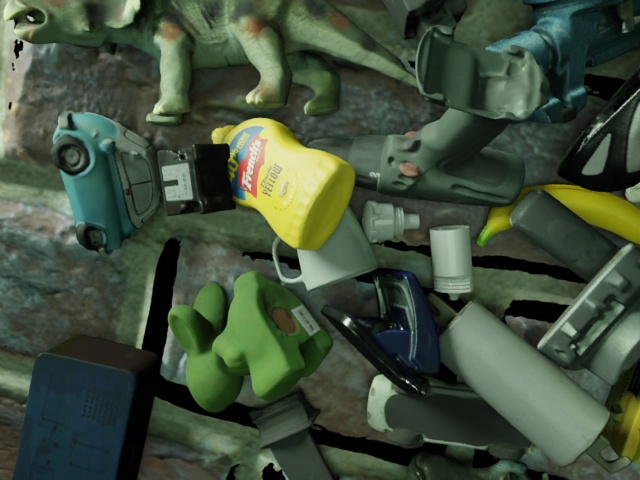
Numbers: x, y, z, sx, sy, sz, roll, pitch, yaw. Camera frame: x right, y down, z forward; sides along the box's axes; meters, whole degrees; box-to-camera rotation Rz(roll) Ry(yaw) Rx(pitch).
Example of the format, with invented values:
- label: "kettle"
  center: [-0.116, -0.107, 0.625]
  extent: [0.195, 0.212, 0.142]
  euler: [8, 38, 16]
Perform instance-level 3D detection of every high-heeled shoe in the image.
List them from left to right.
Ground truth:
- label: "high-heeled shoe"
  center: [0.286, -0.168, 0.484]
  extent: [0.145, 0.086, 0.248]
  euler: [-7, 105, 12]

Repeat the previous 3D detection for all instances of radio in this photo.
- label: "radio"
  center: [-0.289, 0.240, 0.661]
  extent: [0.131, 0.073, 0.229]
  euler: [15, 97, 5]

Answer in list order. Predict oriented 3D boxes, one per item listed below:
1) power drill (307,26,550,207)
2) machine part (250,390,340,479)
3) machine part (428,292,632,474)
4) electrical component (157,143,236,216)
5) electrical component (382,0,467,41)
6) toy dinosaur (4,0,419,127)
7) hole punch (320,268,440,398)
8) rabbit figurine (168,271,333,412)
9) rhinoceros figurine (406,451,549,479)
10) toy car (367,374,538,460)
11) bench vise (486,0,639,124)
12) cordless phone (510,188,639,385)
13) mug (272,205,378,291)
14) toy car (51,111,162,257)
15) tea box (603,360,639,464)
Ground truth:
- label: "power drill"
  center: [0.100, -0.099, 0.513]
  extent: [0.232, 0.207, 0.086]
  euler: [13, 63, -1]
- label: "machine part"
  center: [-0.024, 0.255, 0.651]
  extent: [0.084, 0.039, 0.138]
  euler: [-25, 93, 3]
- label: "machine part"
  center: [0.202, 0.144, 0.556]
  extent: [0.243, 0.079, 0.079]
  euler: [41, 100, 19]
- label: "electrical component"
  center: [-0.145, -0.065, 0.584]
  extent: [0.119, 0.048, 0.074]
  euler: [6, 103, 43]
- label: "electrical component"
  center: [0.091, -0.258, 0.531]
  extent: [0.058, 0.115, 0.134]
  euler: [-29, 92, 11]
- label: "toy dinosaur"
  center: [-0.092, -0.223, 0.560]
  extent: [0.405, 0.131, 0.192]
  euler: [-4, 98, 1]
- label: "hole punch"
  center: [0.077, 0.093, 0.577]
  extent: [0.092, 0.142, 0.115]
  euler: [-42, 100, -14]
- label: "rabbit figurine"
  center: [-0.101, 0.126, 0.606]
  extent: [0.170, 0.121, 0.159]
  euler: [-42, 88, 24]
- label: "rhinoceros figurine"
  center: [0.192, 0.296, 0.620]
  extent: [0.190, 0.073, 0.112]
  euler: [12, 89, 6]
- label: "toy car"
  center: [0.155, 0.199, 0.616]
  extent: [0.202, 0.056, 0.073]
  euler: [6, 92, 4]
- label: "bench vise"
  center: [0.219, -0.241, 0.507]
  extent: [0.224, 0.129, 0.240]
  euler: [-21, 113, 1]
- label: "cordless phone"
  center: [0.254, 0.046, 0.556]
  extent: [0.184, 0.089, 0.146]
  euler: [36, 102, -6]
- label: "mug"
  center: [-0.001, -0.002, 0.598]
  extent: [0.110, 0.080, 0.107]
  euler: [-18, 82, 15]
- label: "toy car"
  center: [-0.228, -0.067, 0.600]
  extent: [0.103, 0.109, 0.161]
  euler: [-12, 106, -10]
- label: "tea box"
  center: [0.384, 0.158, 0.578]
  extent: [0.098, 0.068, 0.169]
  euler: [14, 98, 5]
